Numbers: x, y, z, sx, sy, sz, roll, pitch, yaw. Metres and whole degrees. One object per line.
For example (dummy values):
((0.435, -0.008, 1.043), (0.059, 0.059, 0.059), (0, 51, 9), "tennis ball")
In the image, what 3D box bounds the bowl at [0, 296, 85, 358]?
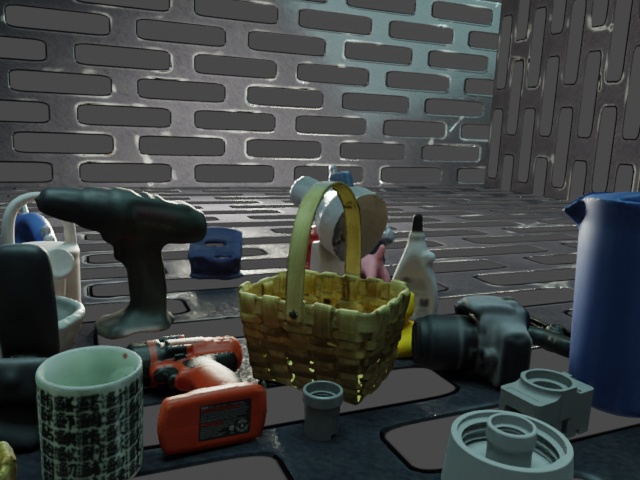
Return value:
((-0.362, 0.119, 0.665), (0.167, 0.075, 0.167), (2, 11, 0), "bowl")

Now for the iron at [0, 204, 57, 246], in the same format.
((-0.471, 0.022, 0.964), (0.119, 0.141, 0.257), (-7, 14, -39), "iron")

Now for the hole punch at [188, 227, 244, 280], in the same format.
((-0.204, 0.025, 1.136), (0.109, 0.091, 0.101), (1, 11, -6), "hole punch")

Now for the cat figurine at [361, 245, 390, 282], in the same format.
((0.083, 0.024, 1.134), (0.067, 0.118, 0.127), (-6, 14, -37), "cat figurine")

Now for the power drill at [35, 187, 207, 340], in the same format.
((-0.271, 0.027, 0.807), (0.230, 0.208, 0.075), (-6, 14, -38), "power drill")

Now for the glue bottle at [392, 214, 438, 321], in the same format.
((0.149, 0.045, 0.899), (0.078, 0.173, 0.037), (5, 12, 15), "glue bottle")

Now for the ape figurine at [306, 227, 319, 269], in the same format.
((-0.021, 0.019, 1.205), (0.077, 0.092, 0.076), (5, 11, 14), "ape figurine")

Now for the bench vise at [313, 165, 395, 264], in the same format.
((0.074, -0.048, 1.236), (0.206, 0.220, 0.122), (7, 12, 23), "bench vise")

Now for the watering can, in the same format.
((-0.383, 0.031, 0.799), (0.172, 0.194, 0.101), (8, 13, 29), "watering can")

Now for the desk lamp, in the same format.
((0.009, 0.003, 0.974), (0.118, 0.213, 0.202), (-7, 15, -40), "desk lamp")

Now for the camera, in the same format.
((0.186, 0.116, 0.730), (0.137, 0.101, 0.143), (2, 11, 0), "camera")

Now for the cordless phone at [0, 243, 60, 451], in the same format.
((-0.309, 0.092, 0.525), (0.148, 0.185, 0.094), (-1, 12, -17), "cordless phone")

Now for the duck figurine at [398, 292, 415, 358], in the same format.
((0.111, 0.110, 0.786), (0.104, 0.086, 0.077), (2, 11, -4), "duck figurine")
